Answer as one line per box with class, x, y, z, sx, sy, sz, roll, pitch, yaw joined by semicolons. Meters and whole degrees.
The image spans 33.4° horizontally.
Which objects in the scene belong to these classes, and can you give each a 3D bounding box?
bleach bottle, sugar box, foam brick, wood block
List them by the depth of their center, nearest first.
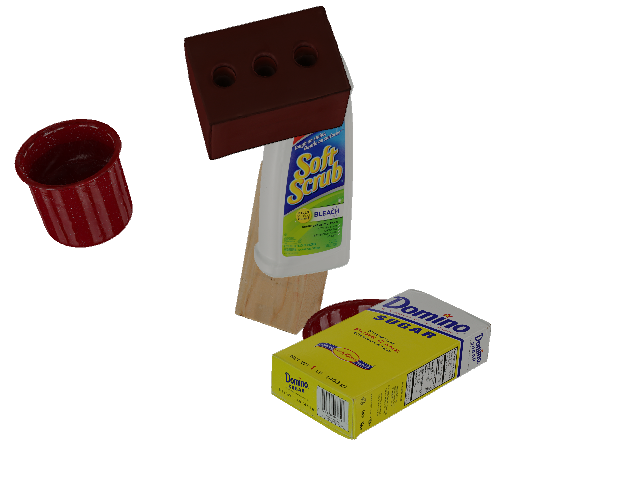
foam brick;-0.029;-0.084;0.570;0.078;0.053;0.051;-16;-14;-7
sugar box;0.053;0.097;0.892;0.093;0.048;0.175;25;36;38
bleach bottle;-0.018;-0.090;1.068;0.102;0.251;0.068;-9;29;-16
wood block;-0.037;-0.001;1.347;0.090;0.206;0.090;17;22;15

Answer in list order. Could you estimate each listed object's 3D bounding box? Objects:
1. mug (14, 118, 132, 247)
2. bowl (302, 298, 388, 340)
mug;-0.216;-0.057;0.960;0.093;0.117;0.081;-8;-45;-1
bowl;0.061;0.121;1.102;0.162;0.055;0.162;2;25;-1
